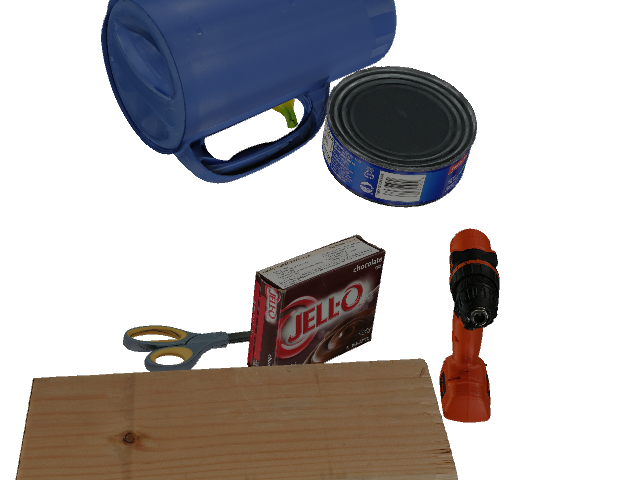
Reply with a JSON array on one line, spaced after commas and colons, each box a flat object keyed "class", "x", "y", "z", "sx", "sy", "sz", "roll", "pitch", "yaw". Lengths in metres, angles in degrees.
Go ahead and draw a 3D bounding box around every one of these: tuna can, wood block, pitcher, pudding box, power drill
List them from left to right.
[{"class": "wood block", "x": -0.043, "y": 0.125, "z": 0.549, "sx": 0.206, "sy": 0.090, "sz": 0.091, "roll": -2, "pitch": 36, "yaw": -5}, {"class": "pitcher", "x": -0.051, "y": -0.163, "z": 0.921, "sx": 0.242, "sy": 0.149, "sz": 0.145, "roll": -24, "pitch": 44, "yaw": -30}, {"class": "pudding box", "x": -0.003, "y": 0.053, "z": 0.847, "sx": 0.113, "sy": 0.090, "sz": 0.039, "roll": -22, "pitch": 42, "yaw": -40}, {"class": "tuna can", "x": 0.044, "y": -0.060, "z": 0.611, "sx": 0.086, "sy": 0.086, "sz": 0.034, "roll": 0, "pitch": -41, "yaw": -9}, {"class": "power drill", "x": 0.164, "y": 0.101, "z": 1.162, "sx": 0.057, "sy": 0.188, "sz": 0.184, "roll": 4, "pitch": 25, "yaw": 5}]

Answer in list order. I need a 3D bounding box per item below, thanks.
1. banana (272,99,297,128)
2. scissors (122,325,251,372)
[{"class": "banana", "x": -0.108, "y": -0.163, "z": 1.136, "sx": 0.198, "sy": 0.037, "sz": 0.069, "roll": 9, "pitch": 46, "yaw": 18}, {"class": "scissors", "x": -0.117, "y": 0.121, "z": 1.188, "sx": 0.201, "sy": 0.016, "sz": 0.096, "roll": 3, "pitch": 26, "yaw": -16}]
